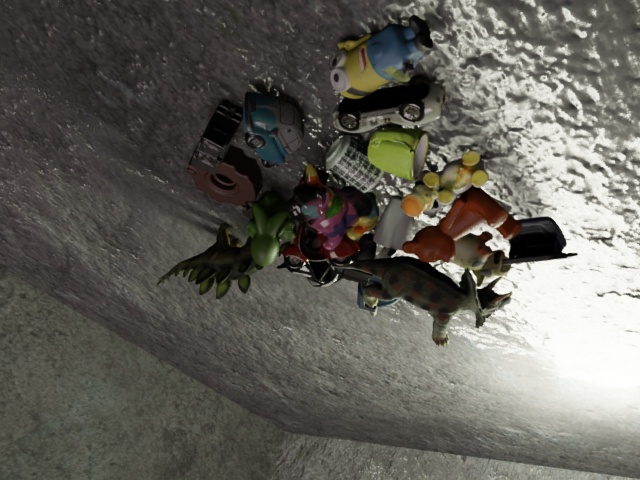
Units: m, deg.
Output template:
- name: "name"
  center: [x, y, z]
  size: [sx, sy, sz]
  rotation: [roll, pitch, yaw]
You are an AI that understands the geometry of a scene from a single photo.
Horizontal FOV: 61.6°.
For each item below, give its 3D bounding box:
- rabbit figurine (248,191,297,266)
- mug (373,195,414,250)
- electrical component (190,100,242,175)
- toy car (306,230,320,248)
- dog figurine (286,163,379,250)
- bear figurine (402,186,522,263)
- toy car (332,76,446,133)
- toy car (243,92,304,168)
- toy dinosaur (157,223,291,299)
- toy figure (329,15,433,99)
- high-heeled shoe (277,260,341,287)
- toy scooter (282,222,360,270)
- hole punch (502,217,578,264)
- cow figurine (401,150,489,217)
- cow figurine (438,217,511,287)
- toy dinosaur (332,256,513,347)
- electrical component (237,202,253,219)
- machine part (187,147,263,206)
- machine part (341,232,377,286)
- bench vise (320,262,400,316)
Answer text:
- name: "rabbit figurine"
  center: [-0.113, -0.022, 1.271]
  size: [0.121, 0.170, 0.159]
  rotation: [10, 138, -4]
- name: "mug"
  center: [0.170, -0.042, 1.166]
  size: [0.081, 0.109, 0.107]
  rotation: [18, 107, 12]
- name: "electrical component"
  center: [-0.212, -0.203, 1.103]
  size: [0.058, 0.115, 0.134]
  rotation: [29, 147, -11]
- name: "toy car"
  center: [0.034, -0.020, 1.310]
  size: [0.089, 0.053, 0.202]
  rotation: [34, 139, -13]
- name: "dog figurine"
  center: [0.029, -0.079, 1.094]
  size: [0.192, 0.108, 0.219]
  rotation: [-26, 153, -5]
- name: "bear figurine"
  center: [0.271, -0.010, 1.058]
  size: [0.196, 0.132, 0.120]
  rotation: [-47, 140, 12]
- name: "toy car"
  center: [0.113, -0.227, 0.917]
  size: [0.202, 0.073, 0.056]
  rotation: [-2, 144, 31]
- name: "toy car"
  center: [-0.082, -0.211, 1.033]
  size: [0.103, 0.109, 0.161]
  rotation: [-9, 151, 13]
- name: "toy dinosaur"
  center: [-0.266, 0.057, 1.471]
  size: [0.472, 0.198, 0.105]
  rotation: [-9, 136, 37]
- name: "toy figure"
  center: [0.094, -0.278, 0.843]
  size: [0.180, 0.082, 0.089]
  rotation: [-16, 144, 39]
- name: "high-heeled shoe"
  center: [0.002, 0.068, 1.410]
  size: [0.248, 0.086, 0.145]
  rotation: [8, 162, -38]
- name: "toy scooter"
  center: [-0.003, -0.004, 1.243]
  size: [0.184, 0.075, 0.135]
  rotation: [-6, 108, 9]
- name: "hole punch"
  center: [0.441, 0.005, 1.109]
  size: [0.142, 0.092, 0.115]
  rotation: [-13, 168, 38]
- name: "cow figurine"
  center: [0.229, -0.102, 1.000]
  size: [0.167, 0.098, 0.068]
  rotation: [-29, 91, 18]
- name: "cow figurine"
  center: [0.335, 0.035, 1.202]
  size: [0.195, 0.085, 0.127]
  rotation: [19, 144, -3]
- name: "toy dinosaur"
  center: [0.221, 0.101, 1.190]
  size: [0.405, 0.131, 0.192]
  rotation: [24, 132, 7]
- name: "electrical component"
  center: [-0.165, -0.074, 1.374]
  size: [0.094, 0.021, 0.063]
  rotation: [36, 145, -25]
- name: "machine part"
  center: [-0.221, -0.148, 1.254]
  size: [0.179, 0.056, 0.179]
  rotation: [14, 150, 8]
- name: "machine part"
  center: [0.101, 0.045, 1.297]
  size: [0.084, 0.039, 0.138]
  rotation: [23, 116, 5]
- name: "bench vise"
  center: [0.124, 0.119, 1.421]
  size: [0.224, 0.129, 0.240]
  rotation: [10, 140, 11]
